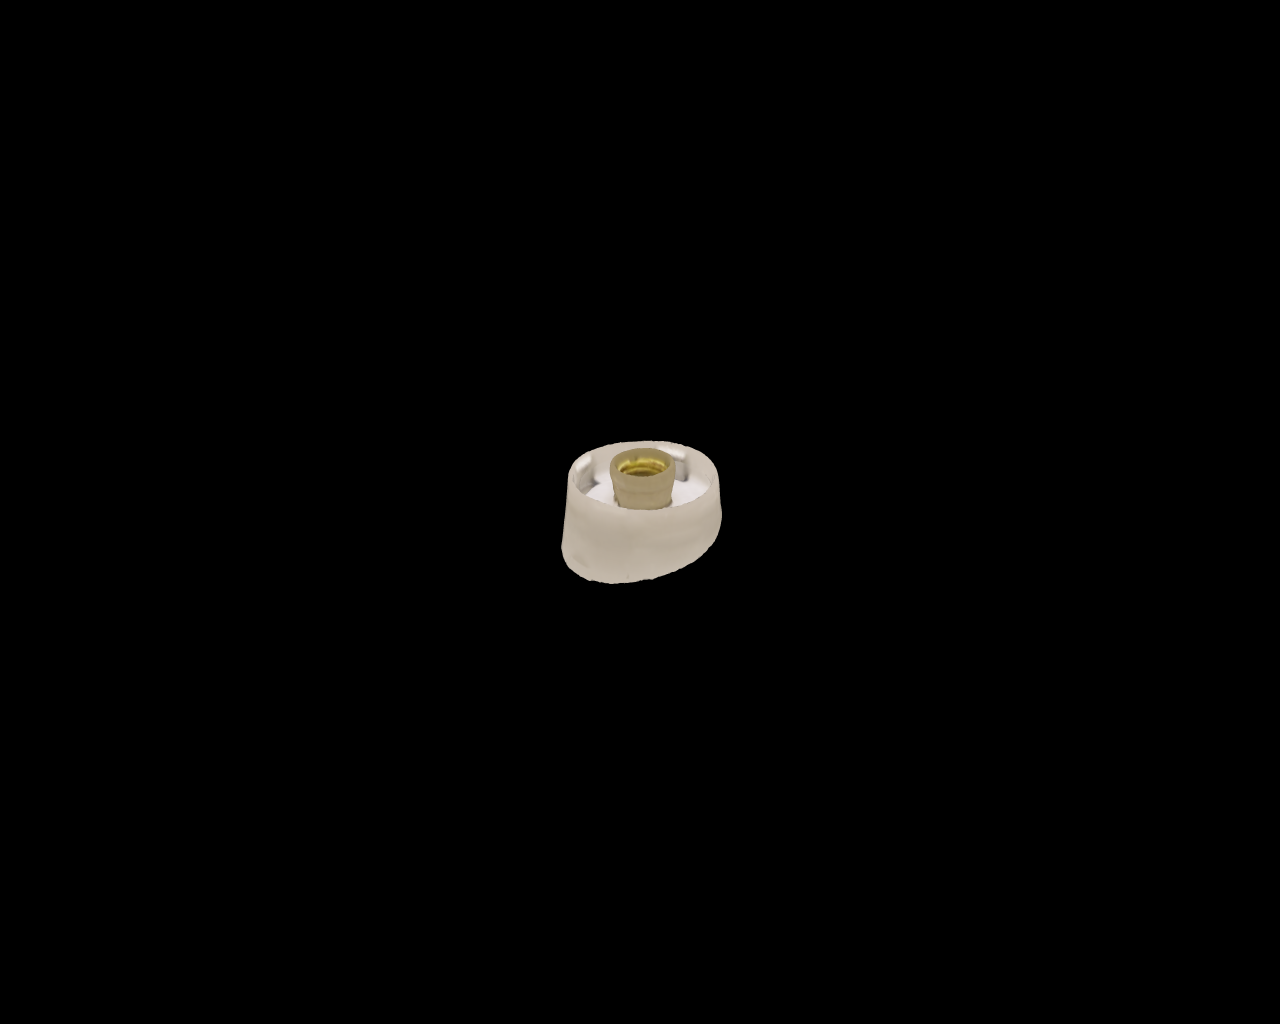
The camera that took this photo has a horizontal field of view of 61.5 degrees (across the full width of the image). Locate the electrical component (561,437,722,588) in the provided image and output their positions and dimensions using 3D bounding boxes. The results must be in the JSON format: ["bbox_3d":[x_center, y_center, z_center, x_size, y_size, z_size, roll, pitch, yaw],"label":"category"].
[{"bbox_3d":[0.001,-0.003,0.650,0.099,0.064,0.099,0,30,0],"label":"electrical component"}]
